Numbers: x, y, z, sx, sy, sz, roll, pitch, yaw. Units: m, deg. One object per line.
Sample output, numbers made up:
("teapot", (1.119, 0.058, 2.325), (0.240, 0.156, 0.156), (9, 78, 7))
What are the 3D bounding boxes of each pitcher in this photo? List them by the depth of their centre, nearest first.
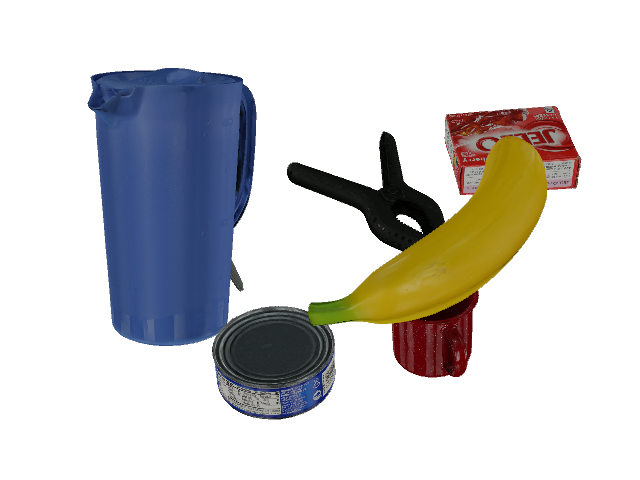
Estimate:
("pitcher", (-0.130, -0.036, 0.978), (0.149, 0.243, 0.145), (0, 15, -7))

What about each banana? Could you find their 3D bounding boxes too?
("banana", (0.077, -0.009, 0.561), (0.070, 0.037, 0.197), (19, 40, 35))

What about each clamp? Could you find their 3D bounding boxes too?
("clamp", (0.070, -0.046, 1.262), (0.164, 0.036, 0.210), (-16, 52, -29))

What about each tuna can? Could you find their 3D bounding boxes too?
("tuna can", (-0.032, 0.086, 0.751), (0.086, 0.034, 0.086), (-2, 35, 1))

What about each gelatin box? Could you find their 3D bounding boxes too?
("gelatin box", (0.142, -0.068, 0.797), (0.089, 0.030, 0.073), (-4, 38, 0))

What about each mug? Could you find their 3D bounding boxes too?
("mug", (0.118, 0.091, 1.077), (0.093, 0.081, 0.117), (-17, 38, -15))

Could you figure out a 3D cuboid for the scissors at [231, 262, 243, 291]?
("scissors", (-0.131, -0.045, 1.237), (0.016, 0.201, 0.096), (-25, 19, 43))
